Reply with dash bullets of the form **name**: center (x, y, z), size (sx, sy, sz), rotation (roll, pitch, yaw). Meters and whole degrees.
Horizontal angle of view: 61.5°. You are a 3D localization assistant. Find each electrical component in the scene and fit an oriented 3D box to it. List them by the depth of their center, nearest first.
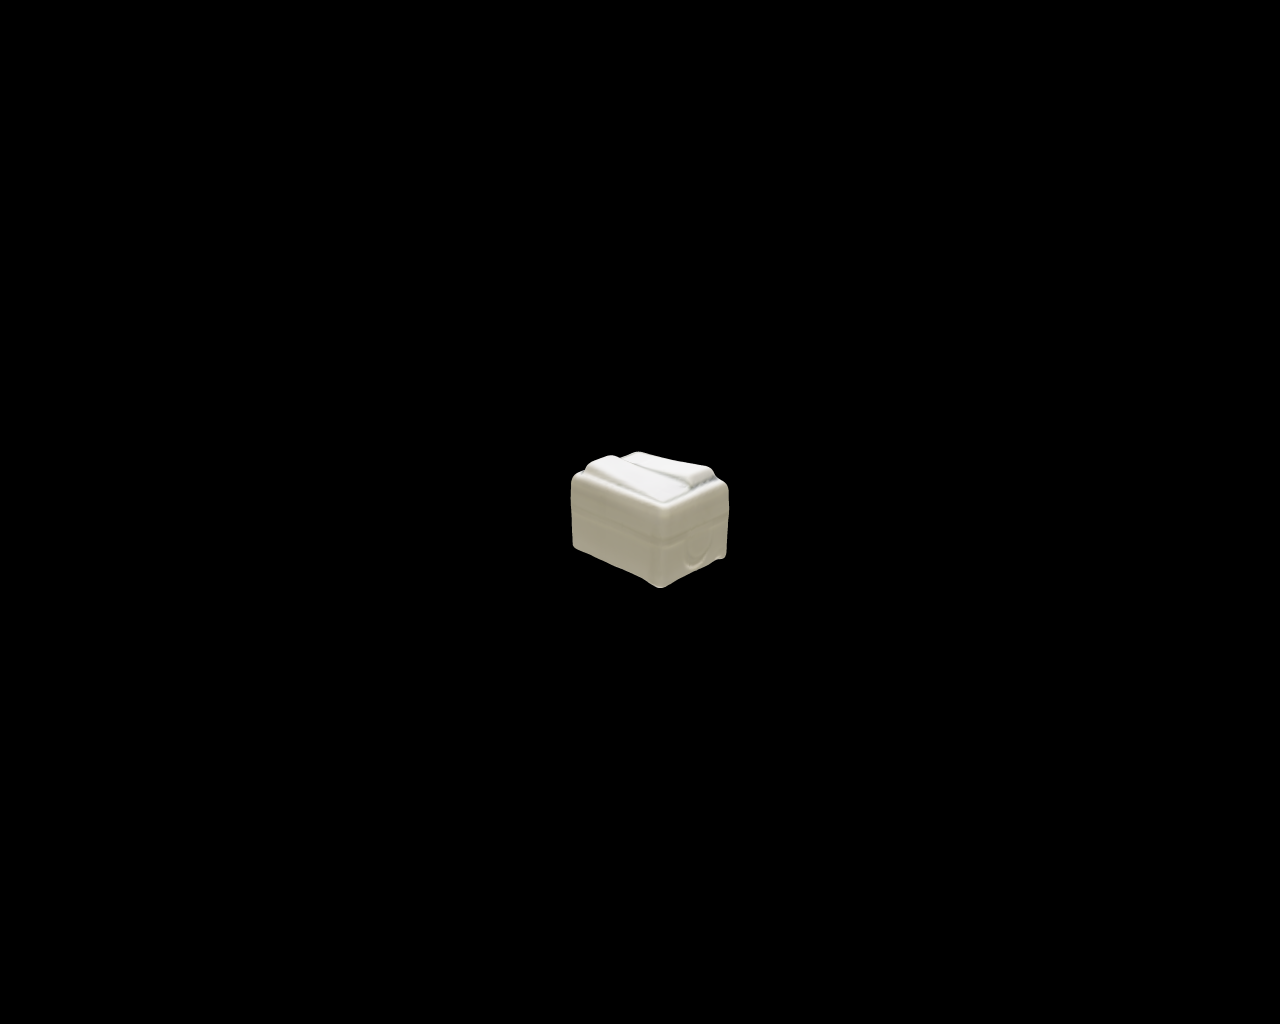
- **electrical component**: center (0.001, -0.003, 0.650), size (0.062, 0.061, 0.096), rotation (-22, 32, -40)
